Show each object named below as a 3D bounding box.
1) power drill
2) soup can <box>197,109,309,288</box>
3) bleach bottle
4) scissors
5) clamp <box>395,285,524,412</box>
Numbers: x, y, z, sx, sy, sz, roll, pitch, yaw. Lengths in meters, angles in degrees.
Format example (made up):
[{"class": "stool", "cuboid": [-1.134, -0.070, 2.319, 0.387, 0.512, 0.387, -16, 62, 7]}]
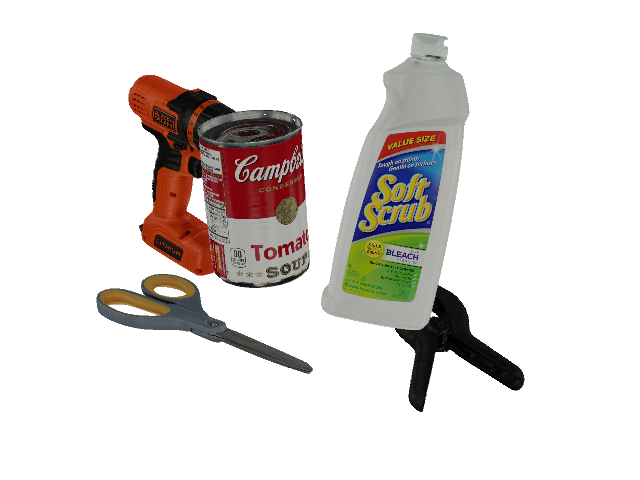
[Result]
[{"class": "power drill", "cuboid": [-0.125, -0.061, 1.094, 0.185, 0.188, 0.057, 30, 38, 34]}, {"class": "soup can", "cuboid": [-0.043, -0.028, 0.708, 0.068, 0.102, 0.068, -3, 24, 1]}, {"class": "bleach bottle", "cuboid": [0.068, -0.053, 0.925, 0.102, 0.251, 0.068, 10, 16, 8]}, {"class": "scissors", "cuboid": [-0.088, 0.065, 0.889, 0.202, 0.016, 0.096, 12, 25, 15]}, {"class": "clamp", "cuboid": [0.133, 0.100, 1.093, 0.120, 0.171, 0.039, 1, -44, -14]}]
